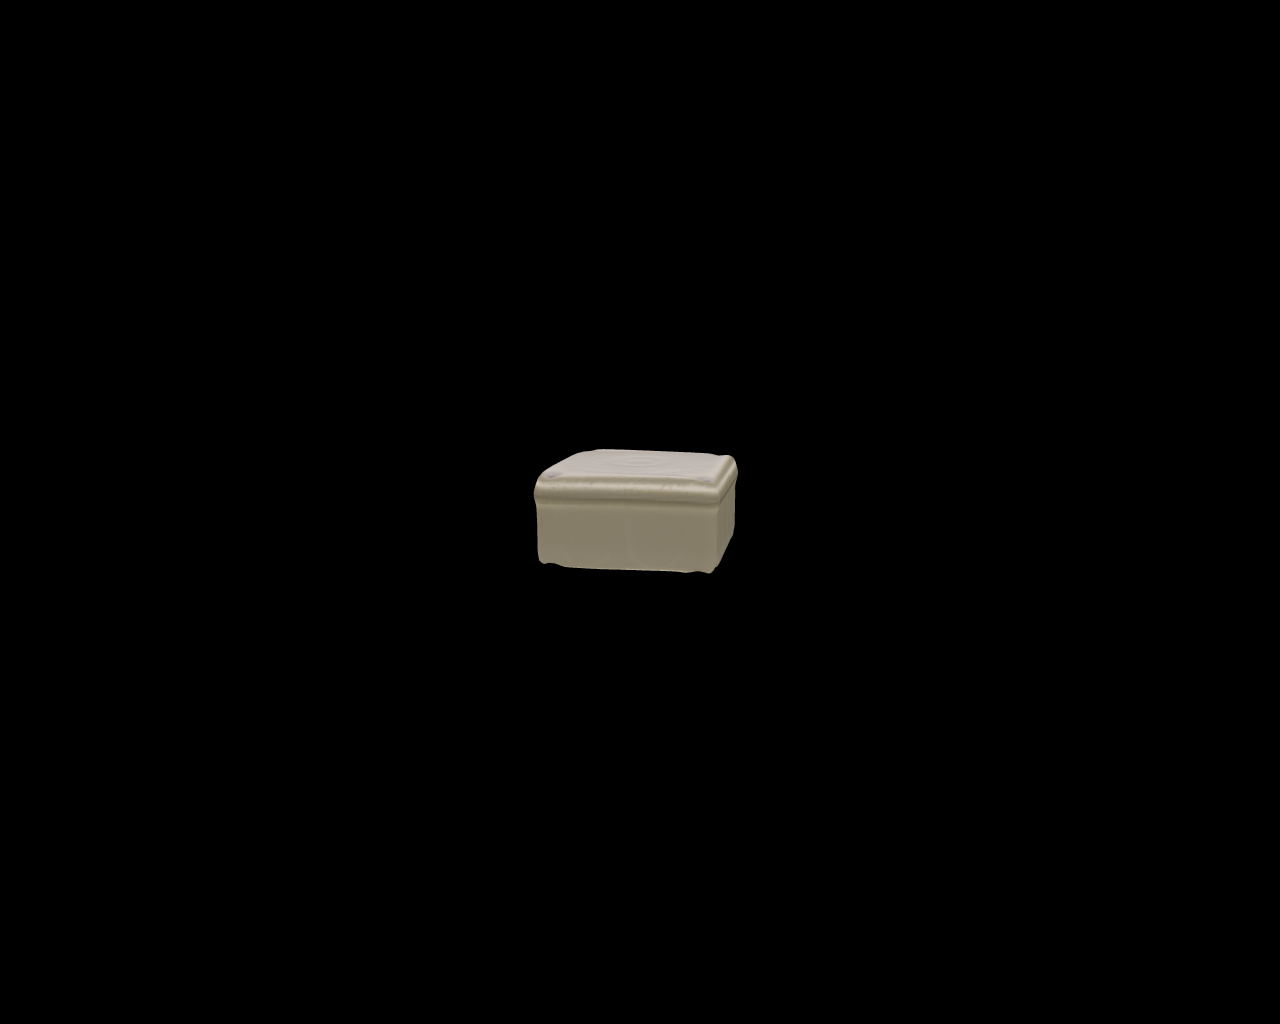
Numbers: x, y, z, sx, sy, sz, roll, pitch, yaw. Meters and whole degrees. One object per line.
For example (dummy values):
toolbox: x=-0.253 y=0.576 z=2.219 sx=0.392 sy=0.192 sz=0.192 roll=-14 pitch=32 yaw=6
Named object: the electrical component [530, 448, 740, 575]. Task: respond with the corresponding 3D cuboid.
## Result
electrical component: x=0.001 y=-0.003 z=0.650 sx=0.109 sy=0.056 sz=0.109 roll=2 pitch=12 yaw=11
